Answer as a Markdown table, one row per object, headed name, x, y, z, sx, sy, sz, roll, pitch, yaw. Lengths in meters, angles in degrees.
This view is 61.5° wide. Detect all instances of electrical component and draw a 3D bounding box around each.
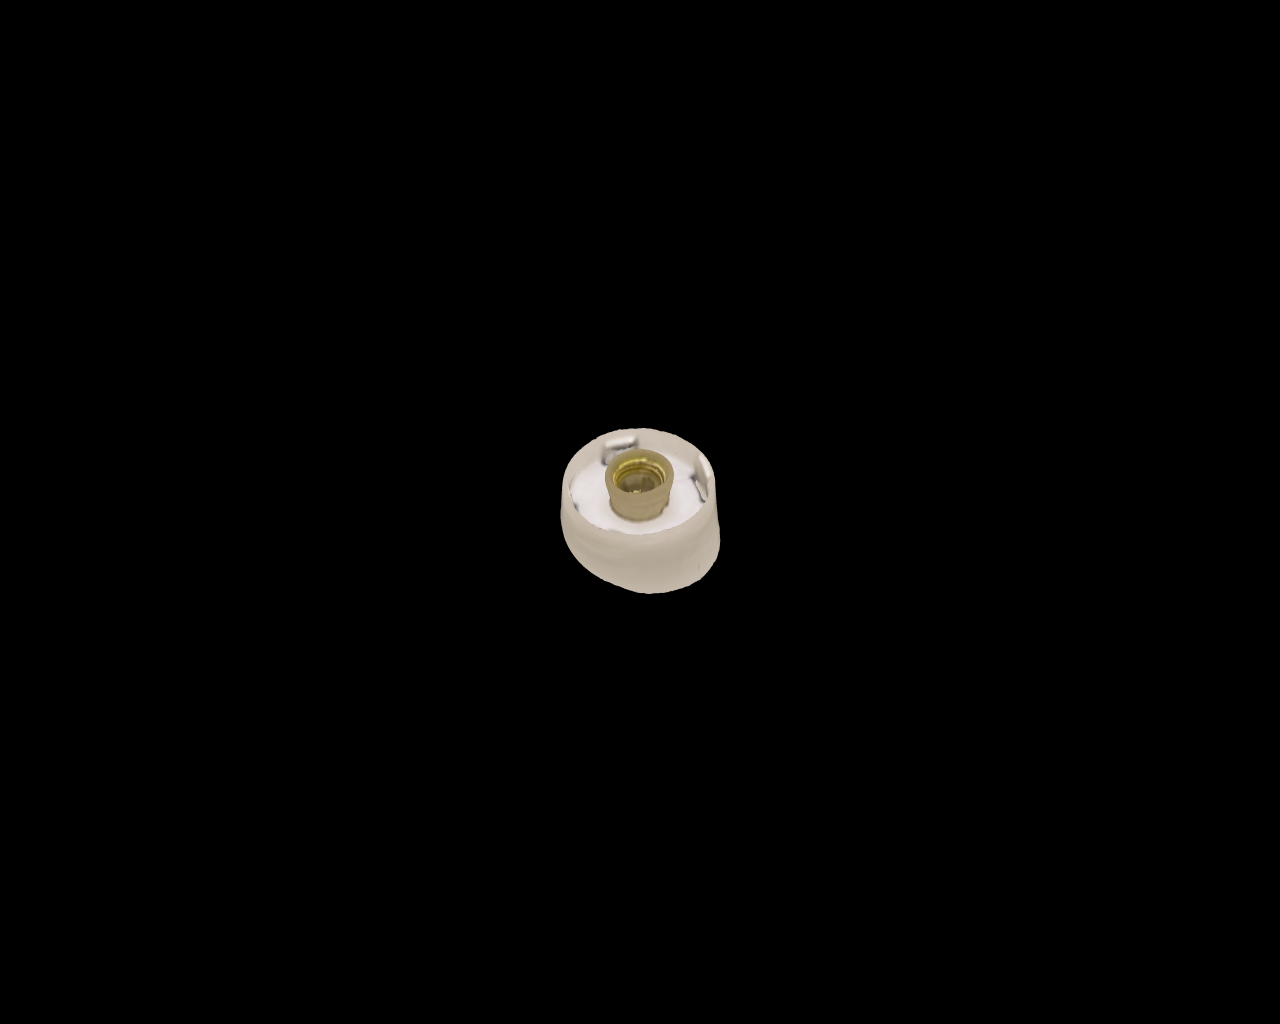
| name | x | y | z | sx | sy | sz | roll | pitch | yaw |
| --- | --- | --- | --- | --- | --- | --- | --- | --- | --- |
| electrical component | 0.001 | -0.003 | 0.650 | 0.099 | 0.099 | 0.064 | 0 | -43 | 0 |
